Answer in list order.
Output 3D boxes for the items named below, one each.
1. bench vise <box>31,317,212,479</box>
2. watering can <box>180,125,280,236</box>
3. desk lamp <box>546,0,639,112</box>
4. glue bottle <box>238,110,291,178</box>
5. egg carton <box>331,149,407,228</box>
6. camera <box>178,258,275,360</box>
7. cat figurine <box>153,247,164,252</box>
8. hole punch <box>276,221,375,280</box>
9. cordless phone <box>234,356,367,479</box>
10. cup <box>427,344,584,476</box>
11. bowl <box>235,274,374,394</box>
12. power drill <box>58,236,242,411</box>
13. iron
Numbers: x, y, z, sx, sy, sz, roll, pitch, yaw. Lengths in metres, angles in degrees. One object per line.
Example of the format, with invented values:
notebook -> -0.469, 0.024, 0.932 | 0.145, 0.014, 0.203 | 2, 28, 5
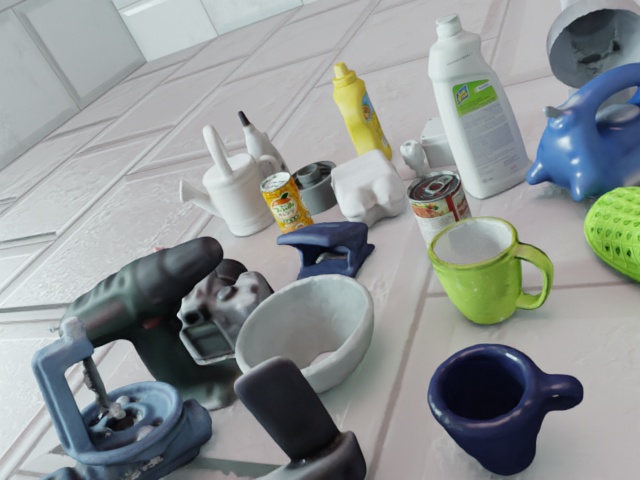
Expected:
bench vise -> -0.225, 0.195, 0.559 | 0.121, 0.220, 0.208 | 1, 40, 38
watering can -> -0.160, -0.106, 0.999 | 0.173, 0.194, 0.100 | -36, 32, -16
desk lamp -> 0.384, -0.261, 0.803 | 0.117, 0.214, 0.203 | -11, 34, 24
glue bottle -> -0.110, -0.165, 1.072 | 0.037, 0.173, 0.078 | -8, 35, 28
egg carton -> 0.076, -0.083, 0.907 | 0.107, 0.069, 0.150 | -24, 30, 3
camera -> -0.127, 0.075, 0.788 | 0.143, 0.101, 0.137 | -17, 32, 15
cat figurine -> -0.217, 0.047, 0.882 | 0.067, 0.118, 0.127 | -36, 32, -15
hole punch -> 0.007, 0.003, 0.806 | 0.108, 0.091, 0.101 | 0, 40, 37
cordless phone -> -0.047, 0.181, 0.481 | 0.147, 0.185, 0.094 | -30, 31, -6
cup -> 0.157, 0.146, 0.469 | 0.117, 0.095, 0.092 | -12, 33, 23
bowl -> -0.008, 0.119, 0.655 | 0.167, 0.075, 0.167 | -19, 31, 12
power drill -> -0.174, 0.107, 0.667 | 0.229, 0.209, 0.075 | -18, 31, 14
iron -> 0.380, -0.159, 0.722 | 0.258, 0.142, 0.118 | -33, 31, -12
